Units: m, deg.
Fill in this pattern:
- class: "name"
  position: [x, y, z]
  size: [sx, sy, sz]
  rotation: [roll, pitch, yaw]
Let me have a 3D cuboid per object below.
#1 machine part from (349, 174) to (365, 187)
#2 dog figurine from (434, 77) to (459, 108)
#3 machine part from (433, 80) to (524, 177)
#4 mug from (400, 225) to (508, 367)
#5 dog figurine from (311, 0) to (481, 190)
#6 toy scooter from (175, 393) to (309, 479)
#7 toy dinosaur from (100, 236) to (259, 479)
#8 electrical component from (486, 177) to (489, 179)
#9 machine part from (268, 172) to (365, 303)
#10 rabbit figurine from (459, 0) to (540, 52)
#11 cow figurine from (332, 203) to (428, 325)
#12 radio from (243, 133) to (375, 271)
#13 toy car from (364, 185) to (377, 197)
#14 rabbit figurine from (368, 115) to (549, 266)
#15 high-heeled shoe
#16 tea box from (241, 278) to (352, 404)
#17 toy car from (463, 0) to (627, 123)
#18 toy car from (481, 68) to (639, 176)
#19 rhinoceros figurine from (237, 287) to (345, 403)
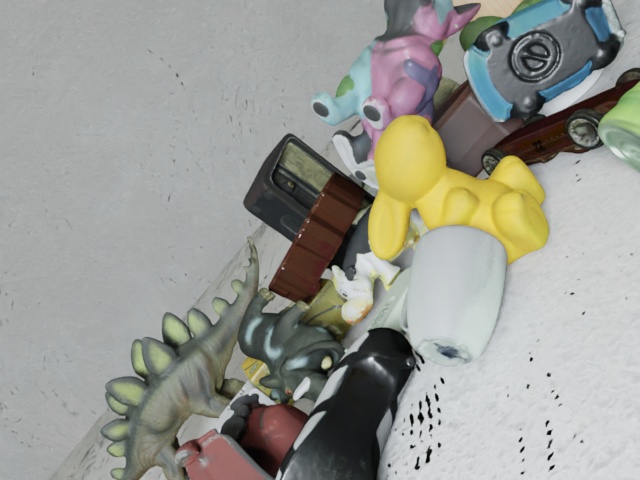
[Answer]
- class: "machine part"
  position: [0.089, -0.103, 1.082]
  size: [0.079, 0.079, 0.243]
  rotation: [-51, 12, -12]
- class: "dog figurine"
  position: [0.196, -0.213, 1.043]
  size: [0.190, 0.121, 0.172]
  rotation: [-63, 8, 1]
- class: "machine part"
  position: [0.179, -0.132, 0.756]
  size: [0.201, 0.087, 0.201]
  rotation: [-48, 6, 3]
- class: "mug"
  position: [0.107, 0.055, 0.473]
  size: [0.109, 0.080, 0.107]
  rotation: [-31, 30, 45]
- class: "dog figurine"
  position: [0.106, -0.184, 0.619]
  size: [0.109, 0.191, 0.219]
  rotation: [16, 61, 45]
- class: "toy scooter"
  position: [-0.063, 0.202, 0.494]
  size: [0.075, 0.135, 0.184]
  rotation: [-47, 10, 17]
- class: "toy dinosaur"
  position: [-0.204, 0.218, 0.826]
  size: [0.471, 0.198, 0.105]
  rotation: [-53, 15, -13]
- class: "electrical component"
  position: [0.188, -0.046, 0.648]
  size: [0.063, 0.021, 0.094]
  rotation: [-55, 12, -29]
- class: "machine part"
  position: [-0.001, -0.002, 0.698]
  size: [0.179, 0.056, 0.179]
  rotation: [-61, 2, 3]
- class: "rabbit figurine"
  position: [0.290, -0.295, 0.757]
  size: [0.170, 0.159, 0.121]
  rotation: [-19, 24, 32]
- class: "cow figurine"
  position: [0.063, 0.021, 0.680]
  size: [0.167, 0.098, 0.068]
  rotation: [-50, -15, -14]
- class: "radio"
  position: [0.001, -0.048, 0.848]
  size: [0.073, 0.229, 0.131]
  rotation: [-43, 16, 47]
- class: "toy car"
  position: [0.151, -0.133, 0.947]
  size: [0.202, 0.073, 0.056]
  rotation: [-53, 11, -18]
- class: "rabbit figurine"
  position: [0.118, -0.048, 0.539]
  size: [0.162, 0.173, 0.122]
  rotation: [-33, 23, 43]
- class: "high-heeled shoe"
  position: [0.010, 0.180, 0.456]
  size: [0.249, 0.086, 0.145]
  rotation: [-54, 1, -18]
- class: "tea box"
  position: [-0.027, 0.136, 0.745]
  size: [0.169, 0.068, 0.098]
  rotation: [-52, 11, -9]
- class: "toy car"
  position: [0.243, -0.213, 0.605]
  size: [0.162, 0.109, 0.103]
  rotation: [-30, 16, 19]
- class: "toy car"
  position: [0.248, -0.109, 0.547]
  size: [0.089, 0.053, 0.202]
  rotation: [-34, 6, -17]
- class: "rhinoceros figurine"
  position: [-0.034, 0.129, 0.620]
  size: [0.191, 0.073, 0.112]
  rotation: [24, 72, 49]
